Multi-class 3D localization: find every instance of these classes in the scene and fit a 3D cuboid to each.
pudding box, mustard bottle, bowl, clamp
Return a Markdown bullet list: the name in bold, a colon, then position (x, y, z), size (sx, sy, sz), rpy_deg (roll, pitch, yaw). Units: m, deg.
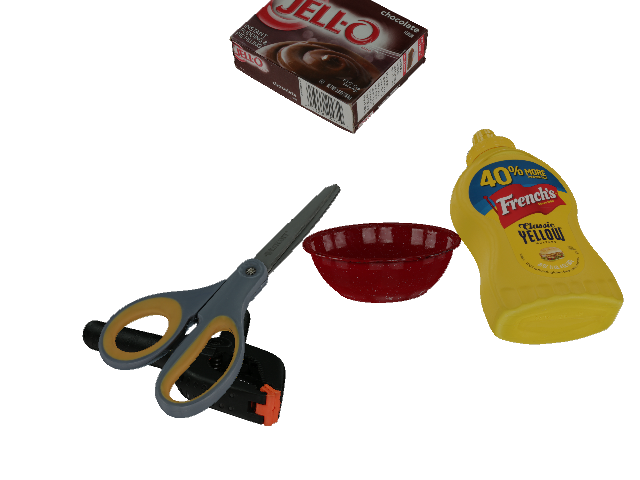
- **pudding box**: position (0.006, -0.137, 0.765), size (0.114, 0.090, 0.039), rpy_deg (33, -25, 20)
- **mustard bottle**: position (0.151, -0.013, 0.810), size (0.096, 0.191, 0.058), rpy_deg (-5, -41, -11)
- **bowl**: position (0.063, 0.025, 1.087), size (0.162, 0.055, 0.162), rpy_deg (-3, 13, 0)
- **clamp**: position (-0.086, 0.101, 0.922), size (0.164, 0.036, 0.210), rpy_deg (-9, 21, -39)

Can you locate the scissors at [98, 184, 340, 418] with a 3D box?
- **scissors**: position (-0.064, 0.024, 0.660), size (0.096, 0.016, 0.201), rpy_deg (12, 47, 15)
